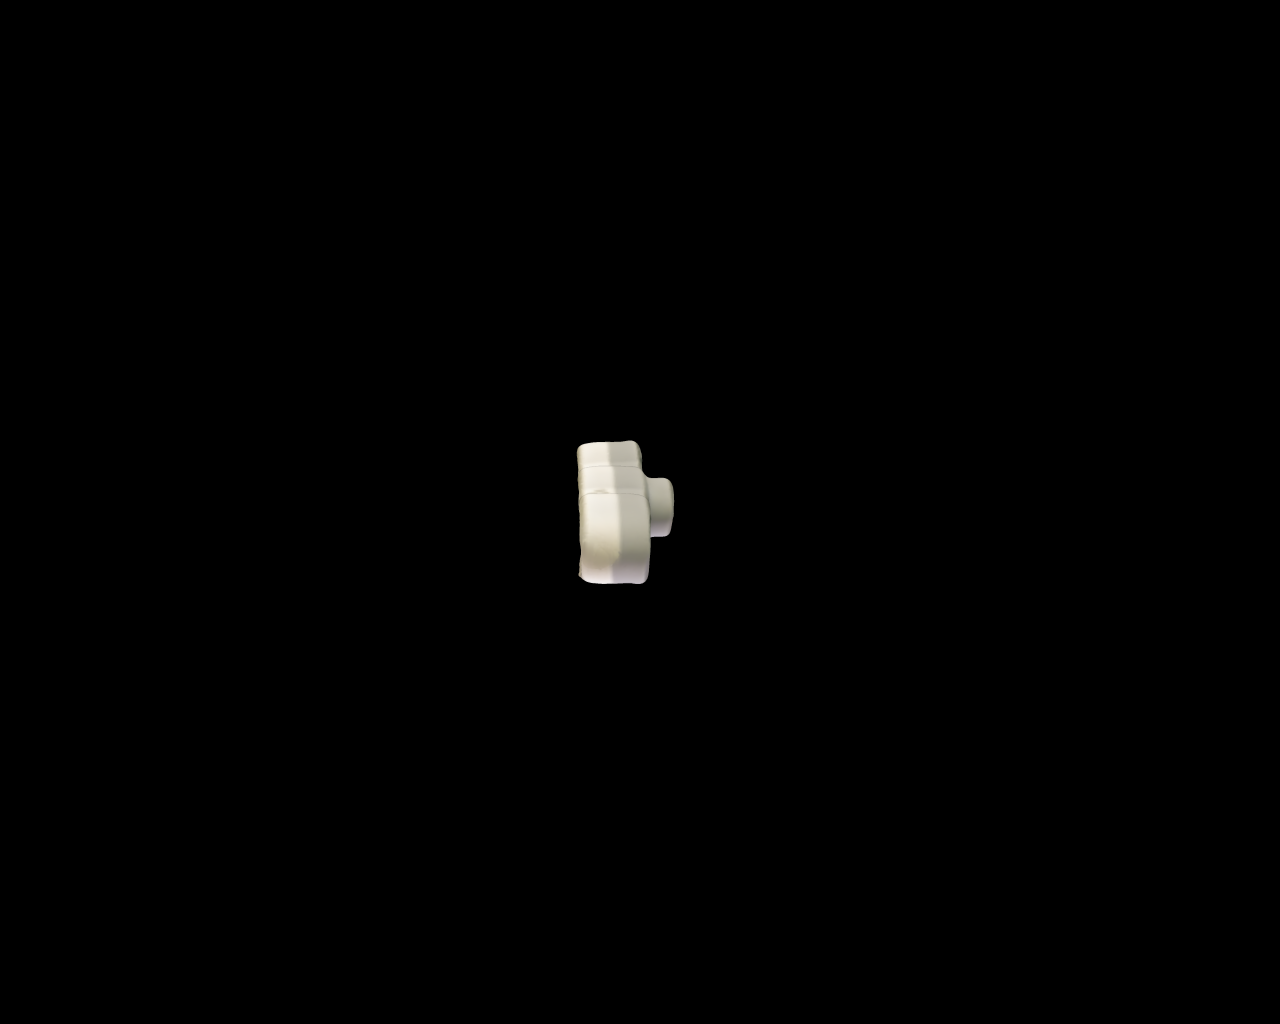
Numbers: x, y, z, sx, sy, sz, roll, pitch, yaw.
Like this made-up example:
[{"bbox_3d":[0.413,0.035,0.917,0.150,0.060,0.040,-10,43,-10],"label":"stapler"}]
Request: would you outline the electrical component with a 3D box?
[{"bbox_3d":[0.001,-0.003,0.650,0.074,0.052,0.138,-1,24,-3],"label":"electrical component"}]
